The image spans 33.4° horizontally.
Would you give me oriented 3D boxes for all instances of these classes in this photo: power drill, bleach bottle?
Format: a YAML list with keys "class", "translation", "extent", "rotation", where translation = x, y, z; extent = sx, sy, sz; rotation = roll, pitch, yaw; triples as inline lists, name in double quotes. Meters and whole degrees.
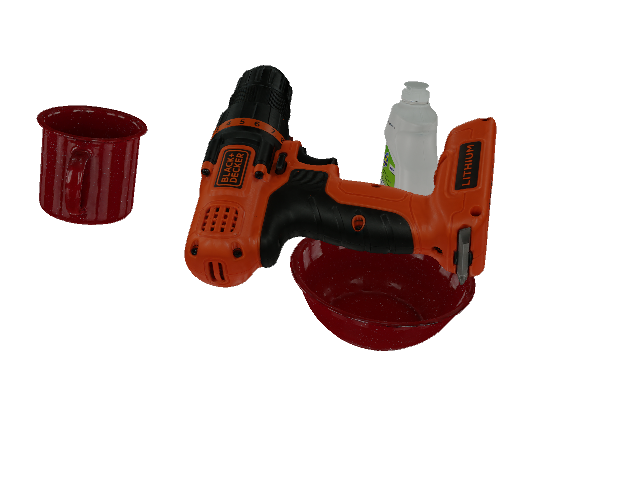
- class: "power drill"
  translation: [0.017, -0.044, 0.687]
  extent: [0.188, 0.184, 0.057]
  rotation: [3, -40, 10]
- class: "bleach bottle"
  translation: [0.101, -0.054, 1.221]
  extent: [0.068, 0.251, 0.103]
  rotation: [-3, 23, -15]

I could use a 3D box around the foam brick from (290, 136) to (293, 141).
- class: "foam brick"
  translation: [-0.069, -0.080, 1.127]
  extent: [0.078, 0.051, 0.053]
  rotation: [5, 31, -2]

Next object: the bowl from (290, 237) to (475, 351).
- class: "bowl"
  translation: [0.051, 0.048, 0.933]
  extent: [0.162, 0.055, 0.162]
  rotation: [5, 31, -3]

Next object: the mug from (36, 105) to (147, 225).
- class: "mug"
  translation: [-0.201, -0.060, 0.917]
  extent: [0.093, 0.081, 0.117]
  rotation: [7, 22, -6]
